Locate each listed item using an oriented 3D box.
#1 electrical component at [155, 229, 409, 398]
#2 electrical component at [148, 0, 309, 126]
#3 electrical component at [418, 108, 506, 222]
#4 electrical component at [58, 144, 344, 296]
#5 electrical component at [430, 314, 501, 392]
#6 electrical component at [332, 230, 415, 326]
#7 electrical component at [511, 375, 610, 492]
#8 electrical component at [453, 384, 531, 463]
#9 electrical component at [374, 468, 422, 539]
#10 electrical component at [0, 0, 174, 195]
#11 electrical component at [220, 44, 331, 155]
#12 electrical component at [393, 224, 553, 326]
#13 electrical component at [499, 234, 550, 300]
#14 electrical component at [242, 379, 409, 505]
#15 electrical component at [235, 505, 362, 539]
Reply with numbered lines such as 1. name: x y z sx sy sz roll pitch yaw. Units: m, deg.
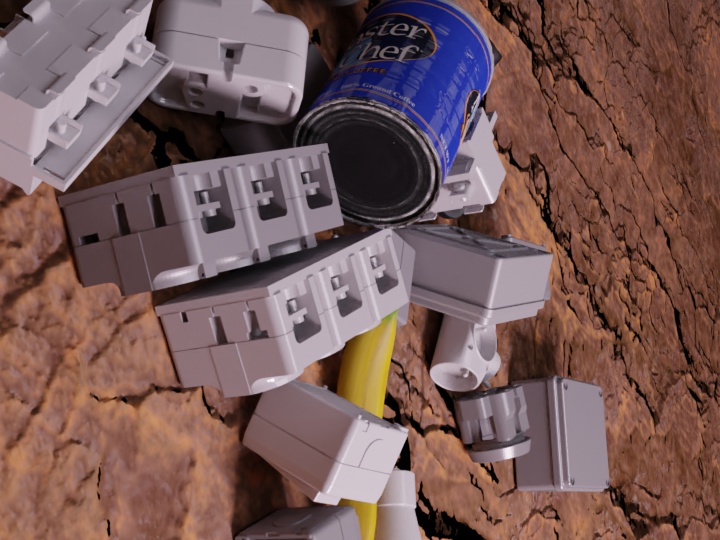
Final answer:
1. electrical component: -0.044 0.026 0.694 0.150 0.089 0.061 -28 105 -56
2. electrical component: -0.082 -0.134 0.676 0.095 0.053 0.059 8 68 -10
3. electrical component: 0.045 -0.076 0.832 0.063 0.121 0.078 60 37 -32
4. electrical component: -0.088 -0.030 0.641 0.150 0.089 0.061 -19 97 -57
5. electrical component: 0.099 0.073 0.944 0.079 0.044 0.077 51 42 -37
6. electrical component: 0.000 0.000 0.809 0.077 0.047 0.065 39 51 -46
7. electrical component: 0.198 0.164 1.061 0.109 0.056 0.108 17 67 -54
8. electrical component: 0.118 0.136 0.946 0.078 0.058 0.057 -8 85 -58
9. electrical component: 0.025 0.181 0.804 0.044 0.044 0.065 28 53 -51
10. electrical component: -0.158 -0.106 0.568 0.079 0.063 0.121 28 46 -1
11. electrical component: -0.046 -0.096 0.763 0.099 0.048 0.099 57 39 -31
12. electrical component: 0.086 0.000 0.878 0.109 0.109 0.056 -5 109 -57
13. electrical component: 0.136 0.007 1.004 0.096 0.062 0.061 10 73 -56
14. electrical component: -0.029 0.110 0.704 0.062 0.096 0.061 26 88 -52
15. electrical component: -0.030 0.204 0.692 0.061 0.062 0.096 -17 95 -58
